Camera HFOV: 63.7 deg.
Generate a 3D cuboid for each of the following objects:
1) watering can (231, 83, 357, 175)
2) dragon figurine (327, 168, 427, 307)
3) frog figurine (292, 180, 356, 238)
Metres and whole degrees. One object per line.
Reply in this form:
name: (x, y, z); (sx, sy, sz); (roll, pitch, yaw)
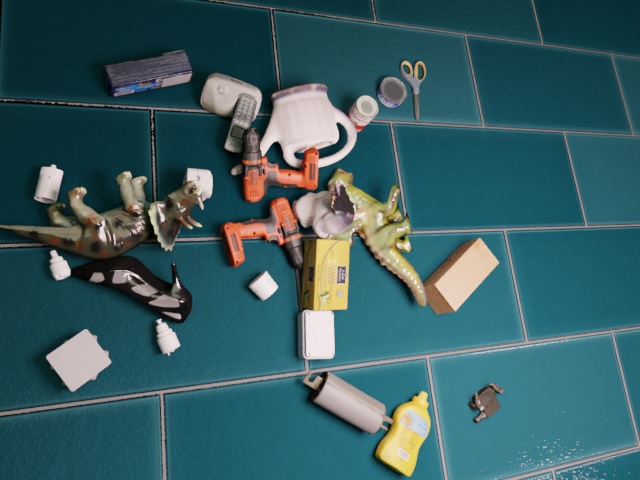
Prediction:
watering can: (-0.076, -0.287, 1.332); (0.349, 0.103, 0.226); (-12, 82, -15)
dragon figurine: (0.121, -0.005, 1.343); (0.243, 0.121, 0.415); (-12, 77, -6)
frog figurine: (0.004, -0.064, 1.277); (0.121, 0.158, 0.140); (33, 46, -38)
